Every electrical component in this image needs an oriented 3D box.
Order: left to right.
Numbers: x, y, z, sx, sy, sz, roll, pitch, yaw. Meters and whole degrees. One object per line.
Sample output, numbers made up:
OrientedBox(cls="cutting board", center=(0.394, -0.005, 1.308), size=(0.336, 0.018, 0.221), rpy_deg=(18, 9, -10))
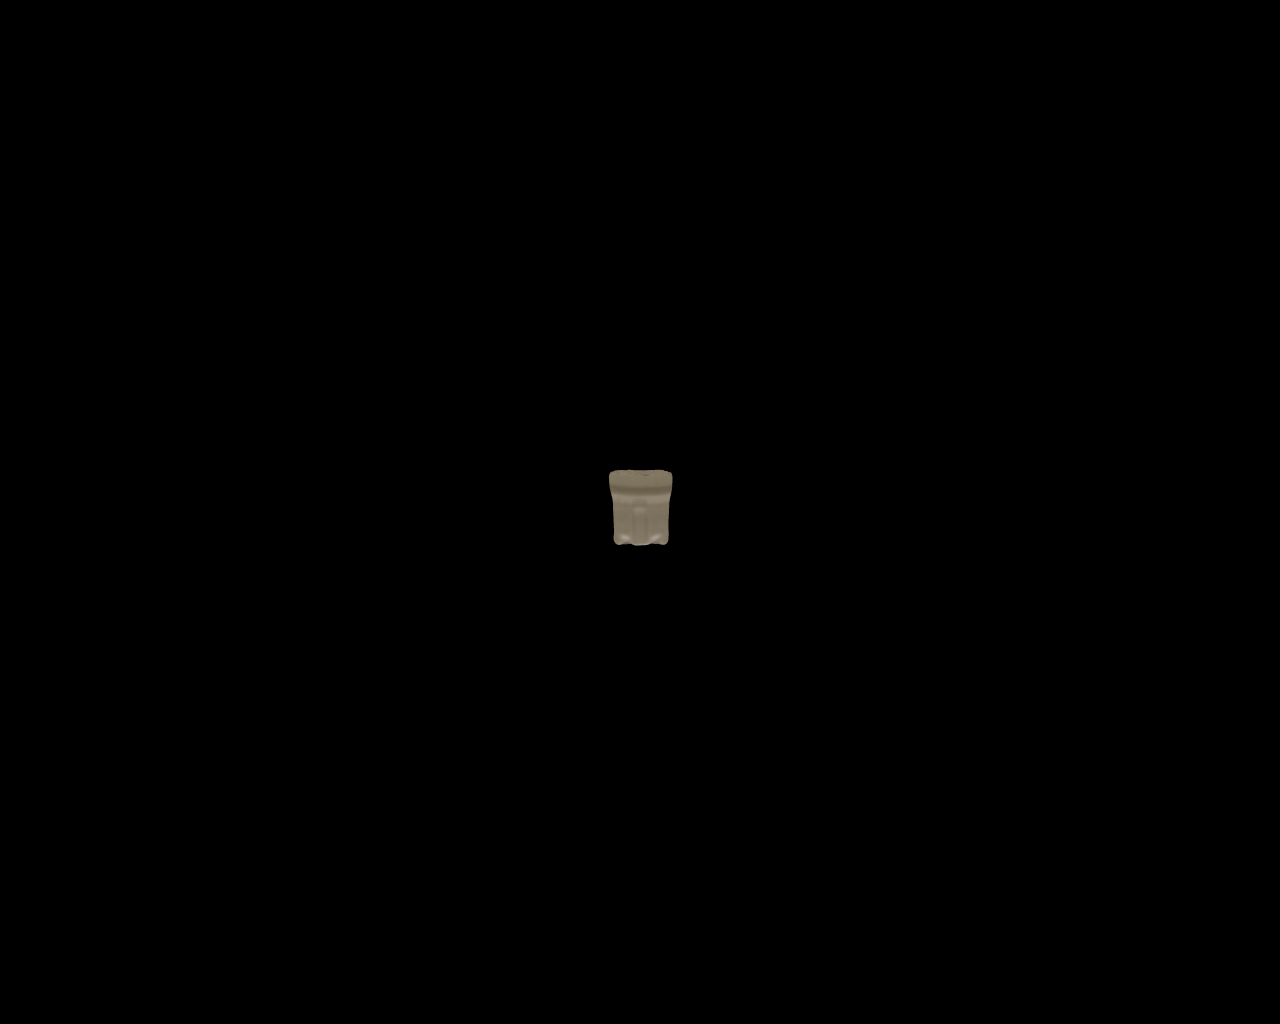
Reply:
OrientedBox(cls="electrical component", center=(0.001, -0.003, 0.650), size=(0.040, 0.046, 0.040), rpy_deg=(0, 8, 0))
